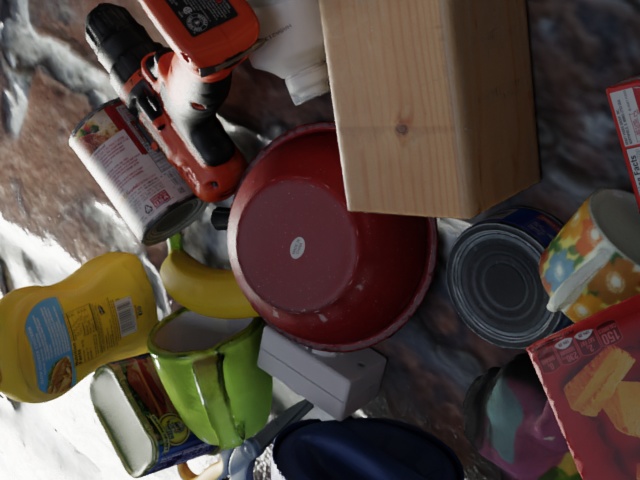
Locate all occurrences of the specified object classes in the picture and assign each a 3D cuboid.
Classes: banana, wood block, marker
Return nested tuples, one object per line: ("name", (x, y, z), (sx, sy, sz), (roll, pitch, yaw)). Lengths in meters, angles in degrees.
("banana", (-0.060, 0.027, 0.811), (0.198, 0.037, 0.069), (4, 82, 38))
("wood block", (0.061, -0.125, 0.620), (0.091, 0.090, 0.206), (5, 111, 39))
("marker", (-0.037, -0.015, 0.800), (0.121, 0.020, 0.020), (1, 108, 41))

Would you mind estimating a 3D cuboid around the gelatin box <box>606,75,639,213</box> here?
("gelatin box", (0.204, -0.058, 0.563), (0.089, 0.030, 0.073), (-12, 101, 43))

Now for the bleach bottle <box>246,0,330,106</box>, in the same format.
("bleach bottle", (-0.059, -0.208, 0.711), (0.103, 0.067, 0.251), (-19, 97, 45))

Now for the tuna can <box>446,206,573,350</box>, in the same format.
("tuna can", (0.122, 0.024, 0.666), (0.086, 0.033, 0.086), (17, 118, 36))

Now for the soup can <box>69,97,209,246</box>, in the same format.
("soup can", (-0.141, -0.055, 0.841), (0.102, 0.068, 0.069), (53, 133, 10))

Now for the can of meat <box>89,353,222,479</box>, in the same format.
("can of meat", (-0.135, 0.142, 0.894), (0.102, 0.083, 0.058), (56, 130, 21))

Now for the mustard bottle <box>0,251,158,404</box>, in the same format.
("mustard bottle", (-0.223, 0.081, 0.882), (0.058, 0.191, 0.096), (7, 112, 39))

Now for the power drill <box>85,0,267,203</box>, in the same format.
("power drill", (-0.106, -0.133, 0.745), (0.184, 0.057, 0.188), (51, 159, 12))

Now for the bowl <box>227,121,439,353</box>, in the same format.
("bowl", (-0.005, 0.001, 0.720), (0.162, 0.055, 0.162), (3, 97, 26))

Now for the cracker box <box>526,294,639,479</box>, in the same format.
("cracker box", (0.214, 0.113, 0.493), (0.164, 0.072, 0.214), (-29, 70, 23))

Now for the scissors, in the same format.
("scissors", (-0.052, 0.194, 0.903), (0.202, 0.016, 0.096), (-23, 93, 44))

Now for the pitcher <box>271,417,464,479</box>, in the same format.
("pitcher", (0.021, 0.260, 0.755), (0.145, 0.149, 0.243), (16, 110, 25))
